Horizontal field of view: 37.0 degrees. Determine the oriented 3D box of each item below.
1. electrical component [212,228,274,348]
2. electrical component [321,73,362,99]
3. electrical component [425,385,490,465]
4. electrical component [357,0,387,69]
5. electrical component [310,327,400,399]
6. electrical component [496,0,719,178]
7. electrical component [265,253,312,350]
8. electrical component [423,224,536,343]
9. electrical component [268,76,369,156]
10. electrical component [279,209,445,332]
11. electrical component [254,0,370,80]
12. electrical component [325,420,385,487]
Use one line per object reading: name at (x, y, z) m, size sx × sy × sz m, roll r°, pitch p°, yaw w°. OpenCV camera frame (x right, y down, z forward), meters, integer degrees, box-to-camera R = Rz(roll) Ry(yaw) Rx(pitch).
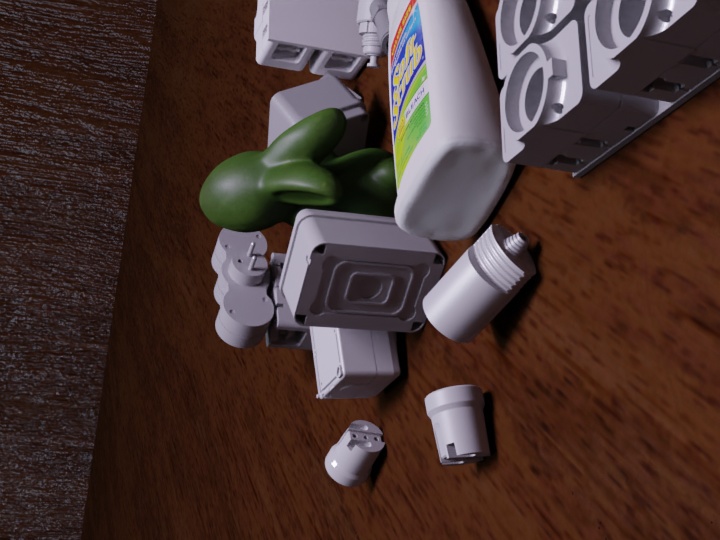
electrical component at (-0.116, 0.004, 1.095) m, size 0.073 × 0.052 × 0.138 m, roll 115°, pitch 154°, yaw -44°
electrical component at (-0.032, -0.157, 1.078) m, size 0.048 × 0.066 × 0.055 m, roll -46°, pitch -12°, yaw -31°
electrical component at (0.067, 0.106, 0.730) m, size 0.040 × 0.040 × 0.046 m, roll 129°, pitch 137°, yaw -58°
electrical component at (0.017, -0.223, 0.977) m, size 0.040 × 0.040 × 0.078 m, roll -166°, pitch 82°, yaw -71°
electrical component at (-0.004, 0.055, 0.907) m, size 0.061 × 0.061 × 0.096 m, roll 131°, pitch 136°, yaw -57°
electrical component at (0.136, -0.136, 0.573) m, size 0.186 × 0.060 × 0.105 m, roll 139°, pitch 134°, yaw -63°
electrical component at (-0.066, 0.033, 1.114) m, size 0.050 × 0.056 × 0.089 m, roll 120°, pitch 150°, yaw -50°
electrical component at (0.082, 0.006, 0.704) m, size 0.081 × 0.043 × 0.043 m, roll -50°, pitch 35°, yaw 31°
electrical component at (-0.040, -0.115, 1.012) m, size 0.057 × 0.078 × 0.113 m, roll 52°, pitch 150°, yaw 32°
electrical component at (0.000, 0.000, 0.844) m, size 0.057 × 0.113 × 0.078 m, roll -118°, pitch 38°, yaw -54°
electrical component at (-0.047, -0.291, 1.083) m, size 0.060 × 0.105 × 0.186 m, roll 139°, pitch 134°, yaw -64°
electrical component at (-0.003, 0.156, 0.920) m, size 0.040 × 0.040 × 0.046 m, roll -104°, pitch 34°, yaw -46°
